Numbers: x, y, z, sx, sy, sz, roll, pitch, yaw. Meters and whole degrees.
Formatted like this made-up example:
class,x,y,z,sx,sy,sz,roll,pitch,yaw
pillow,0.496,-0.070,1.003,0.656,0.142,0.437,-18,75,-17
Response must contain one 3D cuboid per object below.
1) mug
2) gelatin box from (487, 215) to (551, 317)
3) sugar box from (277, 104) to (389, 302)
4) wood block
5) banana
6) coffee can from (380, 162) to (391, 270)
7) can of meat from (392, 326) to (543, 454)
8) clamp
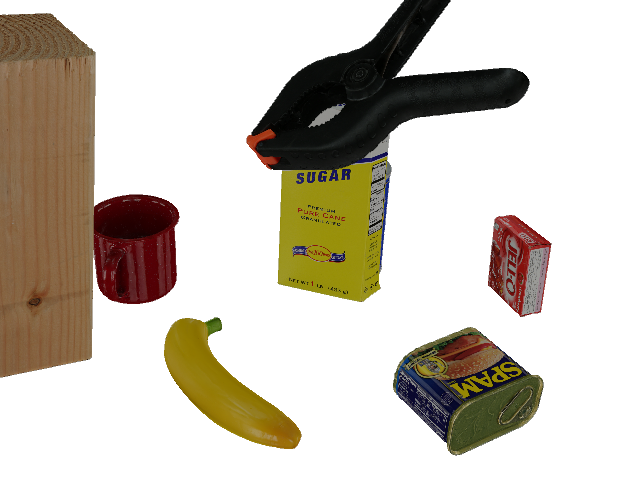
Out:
class,x,y,z,sx,sy,sz,roll,pitch,yaw
mug,-0.190,0.017,1.073,0.093,0.081,0.117,6,32,8
gelatin box,0.216,0.027,1.167,0.030,0.089,0.073,-10,30,-20
sugar box,0.011,-0.039,0.980,0.093,0.176,0.048,10,21,25
wood block,-0.196,-0.027,0.660,0.090,0.206,0.090,-9,31,-29
banana,-0.082,0.106,0.849,0.069,0.037,0.198,-9,28,-22
coffee can,0.032,-0.031,1.342,0.103,0.140,0.103,3,26,-2
can of meat,0.126,0.127,0.924,0.101,0.057,0.084,-17,38,-29
clamp,0.039,-0.088,0.647,0.171,0.120,0.039,-37,-45,5
